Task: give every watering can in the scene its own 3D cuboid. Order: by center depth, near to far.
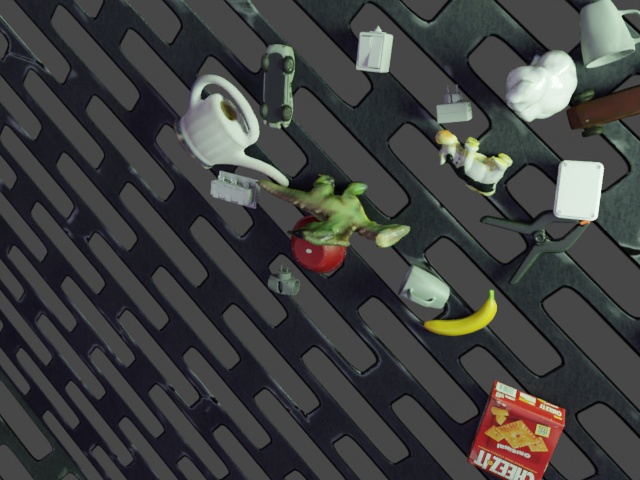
[{"bbox_3d":[-0.241,-0.253,1.340,0.222,0.106,0.345,-24,103,31],"label":"watering can"}]

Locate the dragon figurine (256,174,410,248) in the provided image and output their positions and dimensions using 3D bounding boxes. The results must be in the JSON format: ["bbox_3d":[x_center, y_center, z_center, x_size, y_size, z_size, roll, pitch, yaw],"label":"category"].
[{"bbox_3d":[0.004,-0.060,1.183,0.411,0.246,0.120,11,113,13],"label":"dragon figurine"}]

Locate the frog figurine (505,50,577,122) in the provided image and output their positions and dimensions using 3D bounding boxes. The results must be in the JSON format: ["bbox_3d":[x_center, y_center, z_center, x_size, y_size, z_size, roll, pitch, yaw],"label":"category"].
[{"bbox_3d":[0.416,-0.289,0.967,0.123,0.161,0.135,40,119,8],"label":"frog figurine"}]
